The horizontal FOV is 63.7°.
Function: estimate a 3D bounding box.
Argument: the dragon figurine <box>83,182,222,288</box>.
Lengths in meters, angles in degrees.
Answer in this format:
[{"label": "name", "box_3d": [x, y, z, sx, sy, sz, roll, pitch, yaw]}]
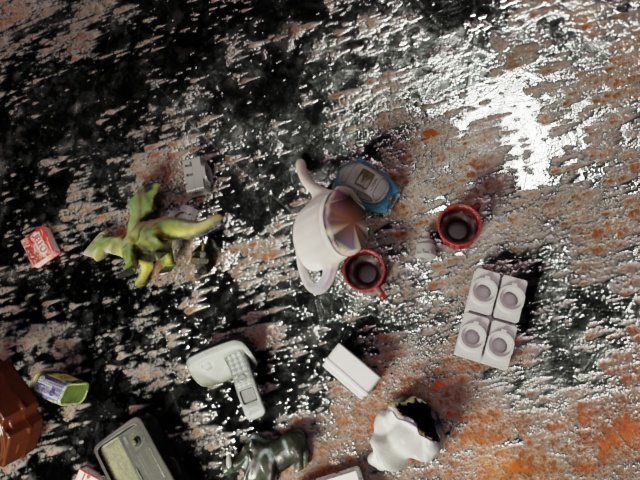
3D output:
[{"label": "dragon figurine", "box_3d": [-0.411, -0.038, 1.243, 0.407, 0.121, 0.247, -30, 62, 16]}]

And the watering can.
[{"label": "watering can", "box_3d": [0.003, -0.058, 1.149, 0.104, 0.221, 0.353, 8, 68, -32]}]

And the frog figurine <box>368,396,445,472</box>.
[{"label": "frog figurine", "box_3d": [0.171, 0.402, 1.043, 0.138, 0.125, 0.156, 25, 118, 8]}]
